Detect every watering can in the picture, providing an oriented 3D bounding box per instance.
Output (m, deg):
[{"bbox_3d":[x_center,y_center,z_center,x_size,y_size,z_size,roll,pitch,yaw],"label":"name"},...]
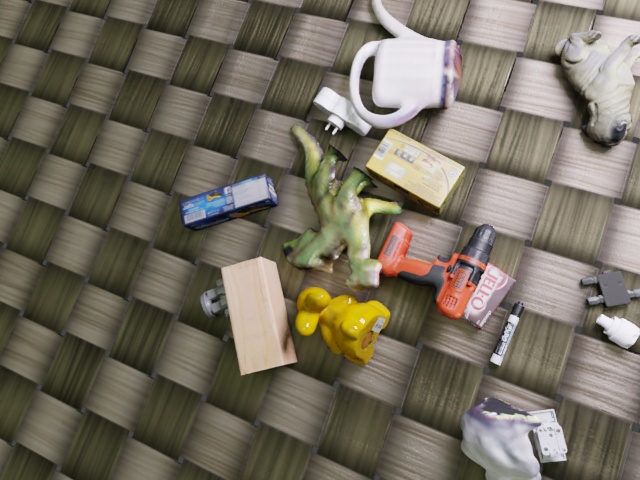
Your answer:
[{"bbox_3d":[0.179,-0.379,1.063,0.224,0.102,0.354,5,68,12],"label":"watering can"}]

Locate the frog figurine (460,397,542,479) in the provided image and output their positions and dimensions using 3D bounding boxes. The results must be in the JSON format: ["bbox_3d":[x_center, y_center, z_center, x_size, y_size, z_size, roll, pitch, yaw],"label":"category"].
[{"bbox_3d":[0.296,0.360,0.855,0.137,0.122,0.160,2,86,47],"label":"frog figurine"}]

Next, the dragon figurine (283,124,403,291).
[{"bbox_3d":[0.003,-0.052,1.024,0.242,0.121,0.417,-52,51,7],"label":"dragon figurine"}]
